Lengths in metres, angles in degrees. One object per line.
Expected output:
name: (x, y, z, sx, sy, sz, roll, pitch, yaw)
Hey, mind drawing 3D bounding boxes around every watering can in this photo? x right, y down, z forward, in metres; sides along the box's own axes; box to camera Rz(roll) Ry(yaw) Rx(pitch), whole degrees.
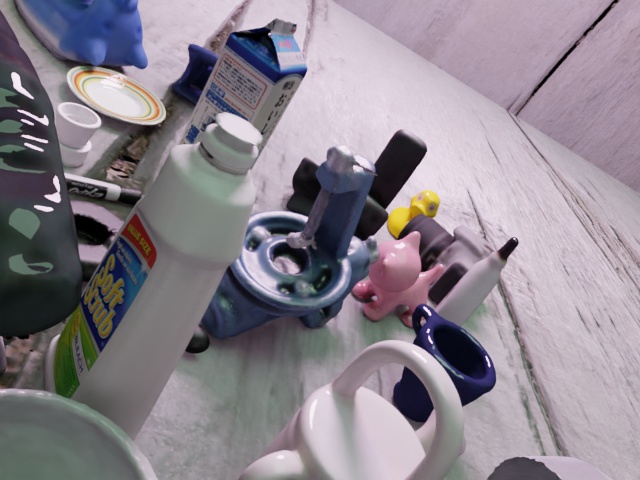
watering can: (0.028, 0.145, 0.391, 0.100, 0.194, 0.173, 45, 30, 19)

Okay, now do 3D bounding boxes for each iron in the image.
iron: (-0.346, -0.356, 0.817, 0.258, 0.141, 0.119, 44, 29, 16)

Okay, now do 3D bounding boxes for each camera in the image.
camera: (0.197, 0.016, 0.870, 0.136, 0.100, 0.144, 45, 30, 19)

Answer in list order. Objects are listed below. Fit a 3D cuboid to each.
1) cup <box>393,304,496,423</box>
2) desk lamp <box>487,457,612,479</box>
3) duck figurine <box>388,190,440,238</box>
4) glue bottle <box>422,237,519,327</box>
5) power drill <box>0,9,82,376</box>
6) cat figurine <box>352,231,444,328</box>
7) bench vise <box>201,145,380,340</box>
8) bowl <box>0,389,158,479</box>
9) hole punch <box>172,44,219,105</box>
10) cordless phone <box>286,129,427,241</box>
cup: (0.114, 0.135, 0.604, 0.092, 0.095, 0.117, 9, 37, -39)
desk lamp: (0.174, 0.241, 0.380, 0.204, 0.213, 0.117, 21, 31, -24)
duck figurine: (0.165, -0.045, 0.946, 0.077, 0.086, 0.105, 42, 29, 13)
glue bottle: (0.189, 0.061, 0.716, 0.037, 0.173, 0.078, 38, 28, 7)
power drill: (-0.218, -0.013, 0.355, 0.076, 0.208, 0.229, 1, 43, -46)
cat figurine: (0.101, 0.043, 0.707, 0.128, 0.117, 0.067, 12, 36, -36)
bench vise: (-0.004, -0.006, 0.562, 0.121, 0.219, 0.208, 40, 28, 10)
bowl: (-0.165, 0.163, 0.284, 0.168, 0.074, 0.167, 26, 29, -16)
hole punch: (-0.166, -0.258, 0.913, 0.108, 0.091, 0.101, 34, 28, -2)
cordless phone: (0.051, -0.093, 0.791, 0.147, 0.185, 0.094, 34, 28, -2)
